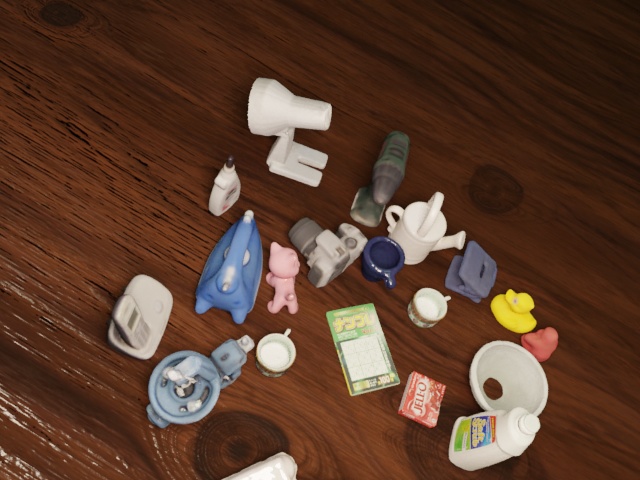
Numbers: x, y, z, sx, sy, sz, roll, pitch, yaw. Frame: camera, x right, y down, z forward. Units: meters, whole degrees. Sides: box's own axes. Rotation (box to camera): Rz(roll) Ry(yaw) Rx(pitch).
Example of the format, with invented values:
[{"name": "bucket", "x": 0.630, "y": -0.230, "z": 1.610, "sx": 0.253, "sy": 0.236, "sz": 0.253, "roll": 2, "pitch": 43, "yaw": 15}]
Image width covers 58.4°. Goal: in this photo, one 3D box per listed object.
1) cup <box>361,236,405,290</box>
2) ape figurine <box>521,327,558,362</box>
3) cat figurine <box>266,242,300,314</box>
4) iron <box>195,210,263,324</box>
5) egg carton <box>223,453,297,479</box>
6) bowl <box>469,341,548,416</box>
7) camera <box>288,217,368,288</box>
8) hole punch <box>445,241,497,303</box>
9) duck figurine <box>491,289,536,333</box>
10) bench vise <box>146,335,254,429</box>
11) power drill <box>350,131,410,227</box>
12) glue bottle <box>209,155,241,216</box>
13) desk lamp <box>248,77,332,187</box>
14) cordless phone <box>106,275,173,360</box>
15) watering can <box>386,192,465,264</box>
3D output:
[{"name": "cup", "x": 0.129, "y": 0.063, "z": 1.226, "sx": 0.092, "sy": 0.095, "sz": 0.117, "roll": -6, "pitch": 63, "yaw": -18}, {"name": "ape figurine", "x": 0.482, "y": 0.218, "z": 1.237, "sx": 0.078, "sy": 0.092, "sz": 0.076, "roll": 20, "pitch": 58, "yaw": -3}, {"name": "cat figurine", "x": -0.070, "y": 0.072, "z": 1.154, "sx": 0.067, "sy": 0.117, "sz": 0.127, "roll": -2, "pitch": 62, "yaw": -16}, {"name": "iron", "x": -0.164, "y": 0.026, "z": 1.140, "sx": 0.119, "sy": 0.141, "sz": 0.258, "roll": 15, "pitch": 59, "yaw": -6}, {"name": "egg carton", "x": -0.099, "y": 0.436, "z": 0.972, "sx": 0.150, "sy": 0.069, "sz": 0.107, "roll": -18, "pitch": 68, "yaw": -23}, {"name": "bowl", "x": 0.373, "y": 0.297, "z": 1.174, "sx": 0.167, "sy": 0.074, "sz": 0.167, "roll": 7, "pitch": 60, "yaw": -11}, {"name": "camera", "x": 0.011, "y": 0.004, "z": 1.224, "sx": 0.143, "sy": 0.100, "sz": 0.136, "roll": -38, "pitch": 76, "yaw": -29}, {"name": "hole punch", "x": 0.349, "y": 0.070, "z": 1.284, "sx": 0.101, "sy": 0.091, "sz": 0.109, "roll": 26, "pitch": 58, "yaw": 0}, {"name": "duck figurine", "x": 0.440, "y": 0.152, "z": 1.266, "sx": 0.104, "sy": 0.086, "sz": 0.078, "roll": 43, "pitch": 60, "yaw": 11}, {"name": "bench vise", "x": -0.208, "y": 0.216, "z": 0.977, "sx": 0.121, "sy": 0.219, "sz": 0.208, "roll": 33, "pitch": 59, "yaw": 5}, {"name": "power drill", "x": 0.135, "y": -0.121, "z": 1.264, "sx": 0.075, "sy": 0.208, "sz": 0.230, "roll": 21, "pitch": 58, "yaw": -2}, {"name": "glue bottle", "x": -0.195, "y": -0.121, "z": 1.196, "sx": 0.037, "sy": 0.173, "sz": 0.078, "roll": 35, "pitch": 59, "yaw": 6}, {"name": "desk lamp", "x": -0.065, "y": -0.246, "z": 1.277, "sx": 0.203, "sy": 0.213, "sz": 0.118, "roll": 19, "pitch": 58, "yaw": -4}, {"name": "cordless phone", "x": -0.323, "y": 0.120, "z": 1.020, "sx": 0.094, "sy": 0.185, "sz": 0.147, "roll": 15, "pitch": 59, "yaw": -6}, {"name": "watering can", "x": 0.231, "y": -0.031, "z": 1.248, "sx": 0.173, "sy": 0.194, "sz": 0.101, "roll": 9, "pitch": 60, "yaw": -10}]
